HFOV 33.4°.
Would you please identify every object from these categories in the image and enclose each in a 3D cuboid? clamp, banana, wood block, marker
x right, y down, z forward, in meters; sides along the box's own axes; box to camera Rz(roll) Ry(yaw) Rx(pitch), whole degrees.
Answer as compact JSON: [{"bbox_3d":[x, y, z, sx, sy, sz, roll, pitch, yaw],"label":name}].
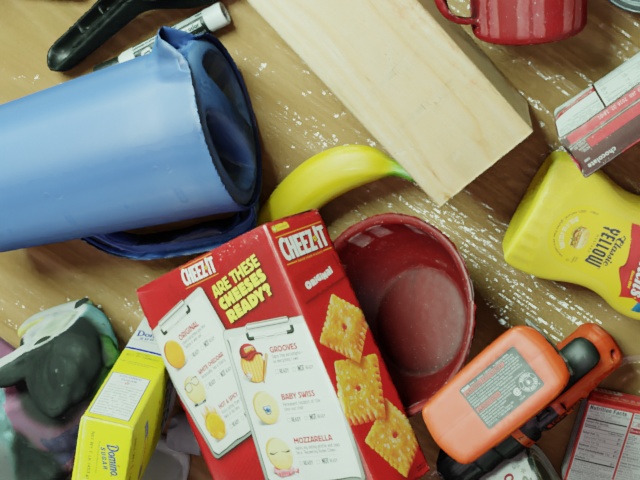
[{"bbox_3d":[-0.132,-0.198,0.764,0.210,0.164,0.036,-18,67,6],"label":"clamp"},{"bbox_3d":[-0.013,-0.016,0.849,0.198,0.037,0.070,-41,77,26],"label":"banana"},{"bbox_3d":[0.052,-0.137,0.775,0.090,0.090,0.206,-40,101,19],"label":"wood block"},{"bbox_3d":[-0.126,-0.150,0.830,0.121,0.020,0.020,-24,106,15],"label":"marker"}]

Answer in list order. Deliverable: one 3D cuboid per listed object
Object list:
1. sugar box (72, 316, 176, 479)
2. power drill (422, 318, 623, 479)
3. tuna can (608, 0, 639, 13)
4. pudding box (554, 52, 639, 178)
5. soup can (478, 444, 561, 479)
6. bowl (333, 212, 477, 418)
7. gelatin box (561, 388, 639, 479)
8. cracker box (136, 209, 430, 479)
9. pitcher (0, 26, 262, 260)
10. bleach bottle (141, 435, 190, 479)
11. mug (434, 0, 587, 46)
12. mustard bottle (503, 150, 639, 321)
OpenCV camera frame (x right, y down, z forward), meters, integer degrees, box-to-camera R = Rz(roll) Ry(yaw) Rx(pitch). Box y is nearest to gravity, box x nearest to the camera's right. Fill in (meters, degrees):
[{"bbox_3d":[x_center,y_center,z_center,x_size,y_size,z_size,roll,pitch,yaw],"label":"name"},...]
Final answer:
[{"bbox_3d":[-0.150,0.140,0.858,0.048,0.176,0.093,14,112,4],"label":"sugar box"},{"bbox_3d":[0.142,0.129,0.818,0.184,0.187,0.057,-45,69,11],"label":"power drill"},{"bbox_3d":[0.232,-0.205,0.757,0.086,0.033,0.086,2,111,6],"label":"tuna can"},{"bbox_3d":[0.214,-0.094,0.758,0.090,0.113,0.039,-35,99,18],"label":"pudding box"},{"bbox_3d":[0.153,0.225,0.911,0.102,0.068,0.068,-33,103,16],"label":"soup can"},{"bbox_3d":[0.065,0.062,0.842,0.162,0.055,0.162,-8,77,38],"label":"bowl"},{"bbox_3d":[0.250,0.172,0.899,0.073,0.030,0.089,12,111,4],"label":"gelatin box"},{"bbox_3d":[-0.032,0.104,0.817,0.164,0.071,0.214,-25,86,41],"label":"cracker box"},{"bbox_3d":[-0.170,-0.055,0.820,0.243,0.145,0.149,-13,83,15],"label":"pitcher"},{"bbox_3d":[-0.170,0.263,0.867,0.068,0.250,0.103,17,111,0],"label":"bleach bottle"},{"bbox_3d":[0.134,-0.183,0.744,0.117,0.093,0.081,-13,115,-13],"label":"mug"},{"bbox_3d":[0.245,0.011,0.824,0.191,0.058,0.096,24,110,-3],"label":"mustard bottle"}]
